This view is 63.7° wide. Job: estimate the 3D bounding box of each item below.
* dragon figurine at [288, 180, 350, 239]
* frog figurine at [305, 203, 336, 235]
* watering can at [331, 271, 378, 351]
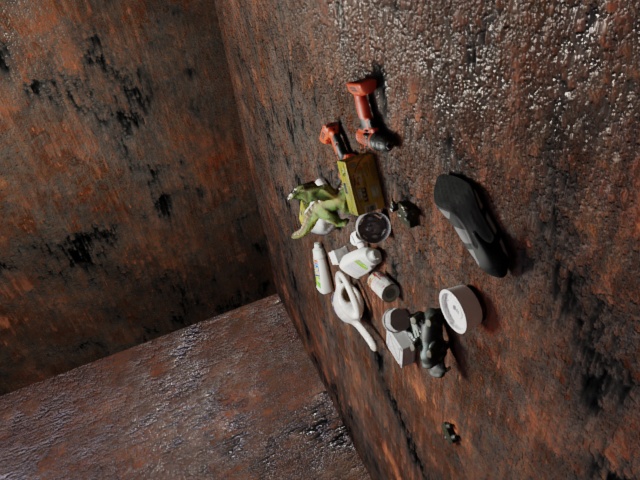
[{"bbox_3d":[-0.004,-0.126,1.684,0.240,0.406,0.125,32,-144,-44],"label":"dragon figurine"},{"bbox_3d":[0.006,-0.103,2.046,0.138,0.125,0.156,24,132,25],"label":"frog figurine"},{"bbox_3d":[0.133,0.294,2.081,0.221,0.104,0.352,109,140,-69],"label":"watering can"}]
